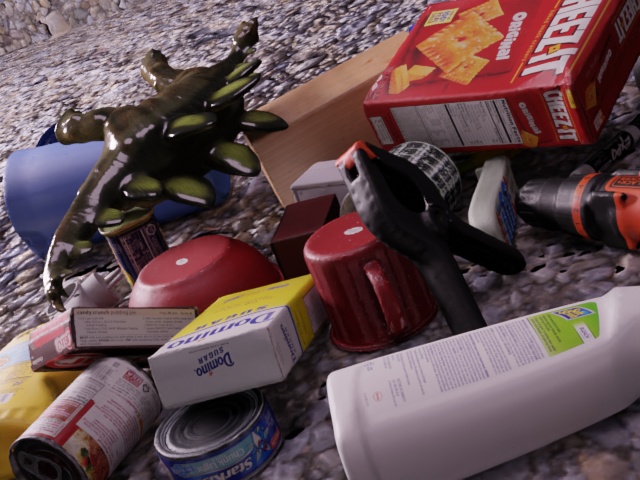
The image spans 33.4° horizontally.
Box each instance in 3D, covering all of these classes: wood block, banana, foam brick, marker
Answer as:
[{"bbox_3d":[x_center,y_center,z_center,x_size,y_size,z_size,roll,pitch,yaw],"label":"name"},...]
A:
[{"bbox_3d":[0.028,-0.127,1.122,0.206,0.091,0.090,-29,26,-2],"label":"wood block"},{"bbox_3d":[0.202,-0.125,1.079,0.070,0.037,0.197,1,31,39],"label":"banana"},{"bbox_3d":[-0.006,0.001,0.968,0.051,0.053,0.078,-15,25,18],"label":"foam brick"},{"bbox_3d":[0.262,-0.081,0.948,0.120,0.020,0.020,-37,27,-33],"label":"marker"}]

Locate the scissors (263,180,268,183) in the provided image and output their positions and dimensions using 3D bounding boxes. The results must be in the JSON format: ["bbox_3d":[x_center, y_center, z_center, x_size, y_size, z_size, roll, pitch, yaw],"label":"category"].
[{"bbox_3d":[0.026,-0.077,1.161,0.096,0.016,0.202,-35,26,-26],"label":"scissors"}]

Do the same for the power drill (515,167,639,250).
[{"bbox_3d":[0.270,-0.058,0.845,0.187,0.057,0.185,-38,27,-29],"label":"power drill"}]

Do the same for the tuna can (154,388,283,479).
[{"bbox_3d":[-0.071,0.137,0.743,0.086,0.034,0.086,-19,22,8],"label":"tuna can"}]

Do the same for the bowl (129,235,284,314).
[{"bbox_3d":[-0.113,0.041,0.974,0.162,0.055,0.162,-19,22,8],"label":"bowl"}]

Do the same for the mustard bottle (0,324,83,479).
[{"bbox_3d":[-0.247,0.124,0.904,0.096,0.058,0.191,-17,23,11],"label":"mustard bottle"}]

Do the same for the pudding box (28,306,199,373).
[{"bbox_3d":[-0.164,0.080,0.855,0.113,0.039,0.090,0,-15,-36],"label":"pudding box"}]

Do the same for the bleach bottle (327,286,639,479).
[{"bbox_3d":[0.133,0.084,0.641,0.251,0.068,0.102,-18,23,3],"label":"bleach bottle"}]

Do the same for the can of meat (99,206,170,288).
[{"bbox_3d":[-0.183,0.005,1.080,0.057,0.084,0.102,-27,23,-10],"label":"can of meat"}]

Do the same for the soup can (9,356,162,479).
[{"bbox_3d":[-0.169,0.140,0.784,0.069,0.068,0.102,-8,26,31],"label":"soup can"}]

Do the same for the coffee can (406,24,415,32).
[{"bbox_3d":[0.181,-0.214,1.214,0.140,0.103,0.102,-12,24,24],"label":"coffee can"}]

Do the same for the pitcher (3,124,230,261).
[{"bbox_3d":[-0.234,-0.077,1.248,0.243,0.149,0.145,-13,12,12],"label":"pitcher"}]

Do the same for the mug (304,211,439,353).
[{"bbox_3d":[0.039,0.032,0.816,0.093,0.081,0.117,-22,22,-1],"label":"mug"}]

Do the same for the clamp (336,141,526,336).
[{"bbox_3d":[0.085,-0.008,0.786,0.039,0.171,0.120,-37,1,33],"label":"clamp"}]

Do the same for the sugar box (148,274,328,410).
[{"bbox_3d":[-0.055,0.071,0.805,0.093,0.048,0.176,-16,5,13],"label":"sugar box"}]

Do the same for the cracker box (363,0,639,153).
[{"bbox_3d":[0.165,-0.157,0.962,0.214,0.072,0.164,0,44,40],"label":"cracker box"}]
